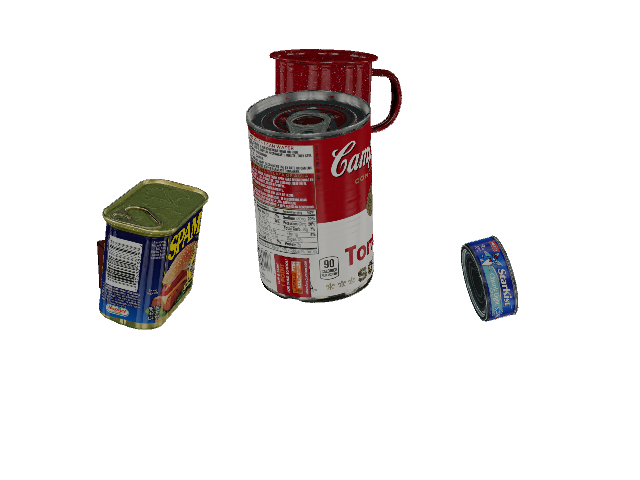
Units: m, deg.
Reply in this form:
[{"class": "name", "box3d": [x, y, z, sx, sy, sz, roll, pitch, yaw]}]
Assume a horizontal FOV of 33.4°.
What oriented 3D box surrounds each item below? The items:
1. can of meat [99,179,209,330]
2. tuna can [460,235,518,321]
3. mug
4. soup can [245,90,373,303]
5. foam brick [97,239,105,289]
[{"class": "can of meat", "box3d": [-0.129, 0.010, 0.820, 0.057, 0.084, 0.102, 14, 23, 9]}, {"class": "tuna can", "box3d": [0.175, 0.040, 1.111, 0.033, 0.086, 0.086, -14, 1, -5]}, {"class": "mug", "box3d": [0.014, -0.120, 0.924, 0.117, 0.081, 0.093, -3, 17, -15]}, {"class": "soup can", "box3d": [-0.005, -0.025, 0.596, 0.068, 0.102, 0.068, -2, 27, 1]}, {"class": "foam brick", "box3d": [-0.182, 0.025, 1.085, 0.078, 0.051, 0.053, -10, 21, -28]}]
